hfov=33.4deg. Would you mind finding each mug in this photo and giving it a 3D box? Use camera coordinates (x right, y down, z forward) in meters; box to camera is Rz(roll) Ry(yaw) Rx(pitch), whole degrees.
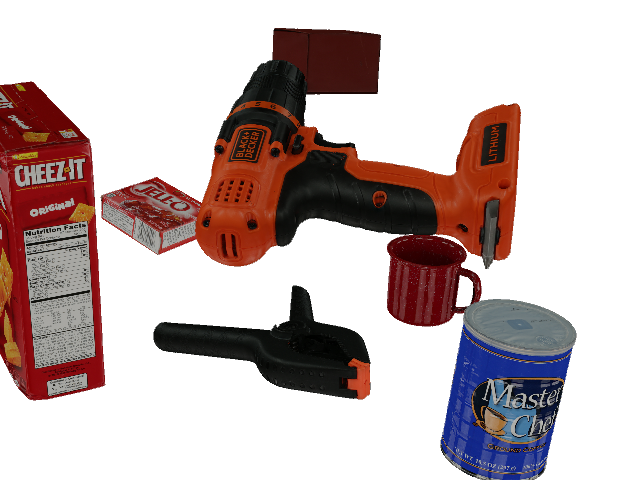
[{"bbox_3d":[0.132,0.051,1.247,0.117,0.081,0.093,13,25,22],"label":"mug"}]

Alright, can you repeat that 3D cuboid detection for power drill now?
[{"bbox_3d":[0.027,-0.051,0.660,0.188,0.057,0.184,3,43,9],"label":"power drill"}]

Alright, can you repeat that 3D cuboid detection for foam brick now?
[{"bbox_3d":[0.005,-0.151,0.900,0.078,0.051,0.053,-6,17,-35],"label":"foam brick"}]

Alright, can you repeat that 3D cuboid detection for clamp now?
[{"bbox_3d":[-0.021,0.086,0.926,0.164,0.036,0.210,-19,24,-41],"label":"clamp"}]

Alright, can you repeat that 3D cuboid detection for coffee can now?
[{"bbox_3d":[0.173,0.139,0.995,0.103,0.140,0.103,6,21,-3],"label":"coffee can"}]

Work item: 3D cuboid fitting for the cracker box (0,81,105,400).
[{"bbox_3d":[-0.236,-0.002,0.866,0.072,0.214,0.164,-11,28,-26],"label":"cracker box"}]

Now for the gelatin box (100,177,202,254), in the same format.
[{"bbox_3d":[-0.161,-0.027,1.051,0.089,0.030,0.073,30,35,31],"label":"gelatin box"}]
